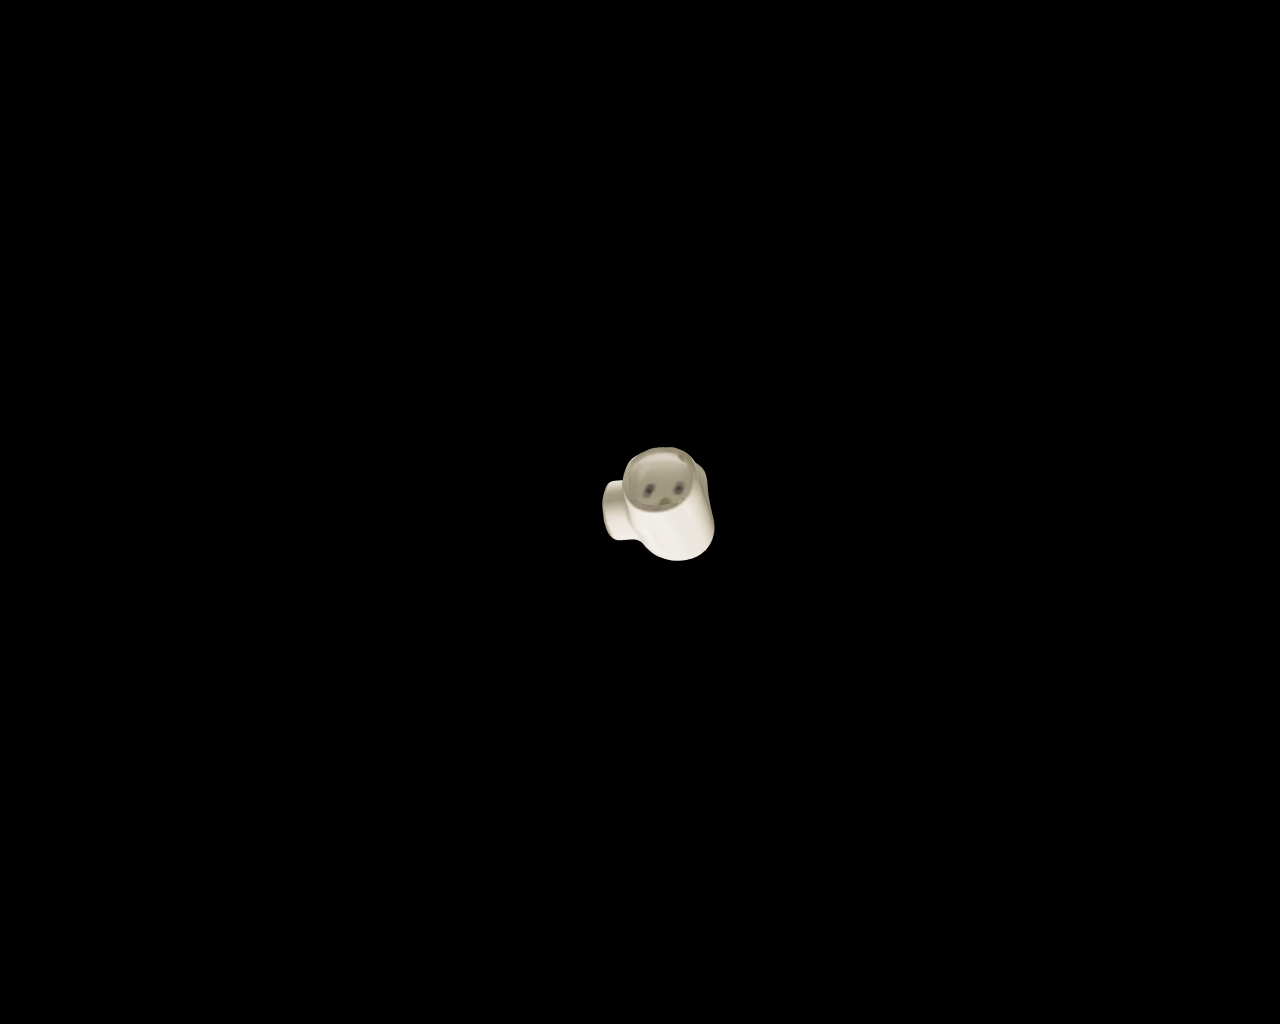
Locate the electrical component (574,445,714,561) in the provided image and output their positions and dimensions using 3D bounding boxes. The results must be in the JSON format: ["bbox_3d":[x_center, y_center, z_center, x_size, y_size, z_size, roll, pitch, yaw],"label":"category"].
[{"bbox_3d":[0.001,-0.003,0.650,0.079,0.043,0.077,-5,-24,10],"label":"electrical component"}]
